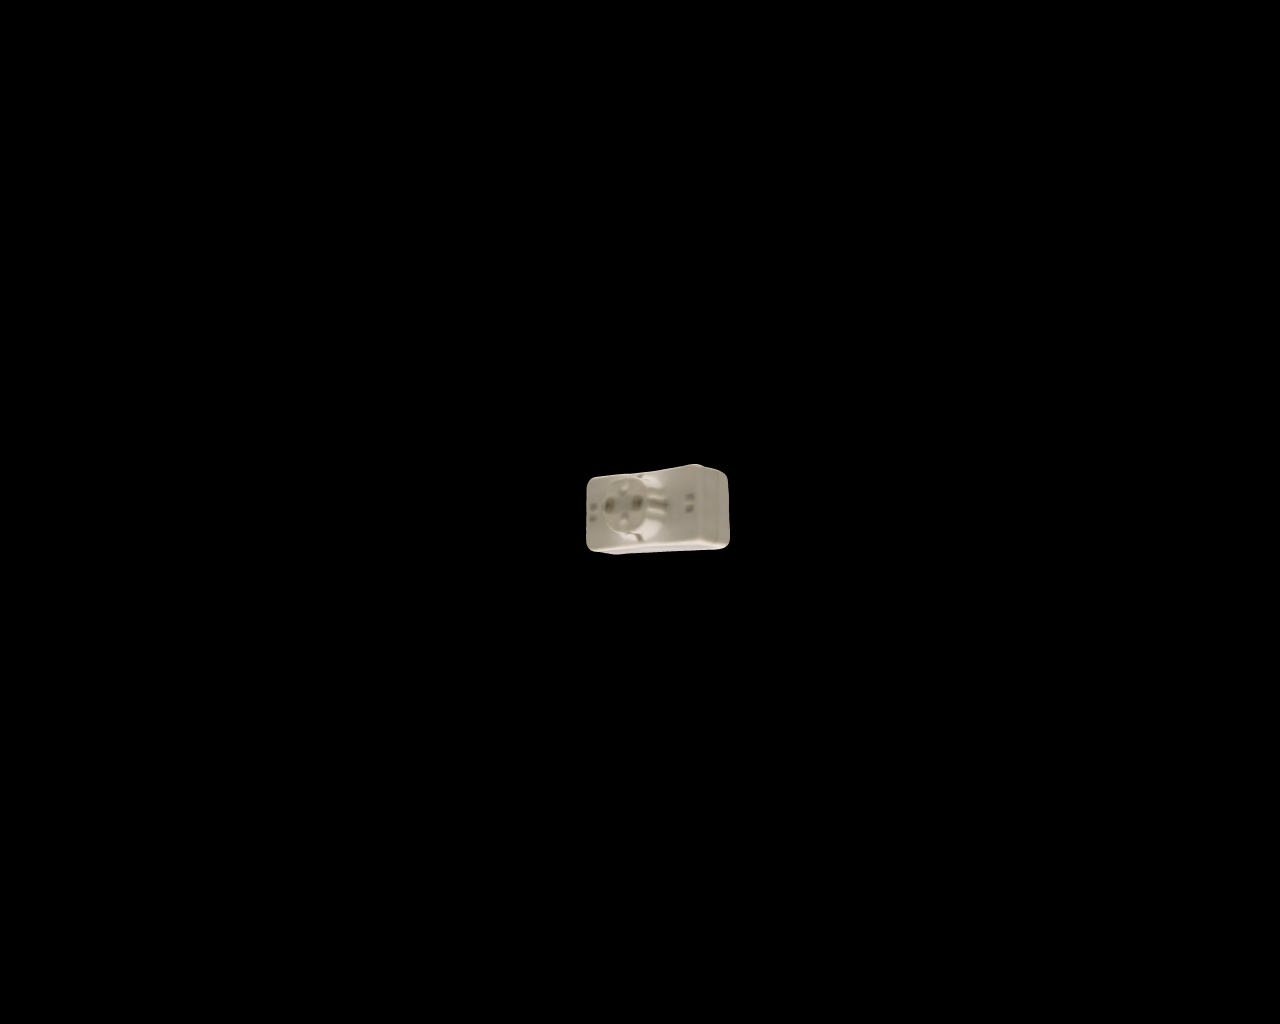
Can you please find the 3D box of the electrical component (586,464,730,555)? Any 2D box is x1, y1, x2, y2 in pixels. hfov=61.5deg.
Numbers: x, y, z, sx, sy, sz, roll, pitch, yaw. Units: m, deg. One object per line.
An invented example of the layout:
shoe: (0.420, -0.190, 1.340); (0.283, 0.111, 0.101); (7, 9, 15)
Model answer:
electrical component: (0.001, -0.003, 0.650); (0.083, 0.047, 0.076); (-5, -10, 32)
